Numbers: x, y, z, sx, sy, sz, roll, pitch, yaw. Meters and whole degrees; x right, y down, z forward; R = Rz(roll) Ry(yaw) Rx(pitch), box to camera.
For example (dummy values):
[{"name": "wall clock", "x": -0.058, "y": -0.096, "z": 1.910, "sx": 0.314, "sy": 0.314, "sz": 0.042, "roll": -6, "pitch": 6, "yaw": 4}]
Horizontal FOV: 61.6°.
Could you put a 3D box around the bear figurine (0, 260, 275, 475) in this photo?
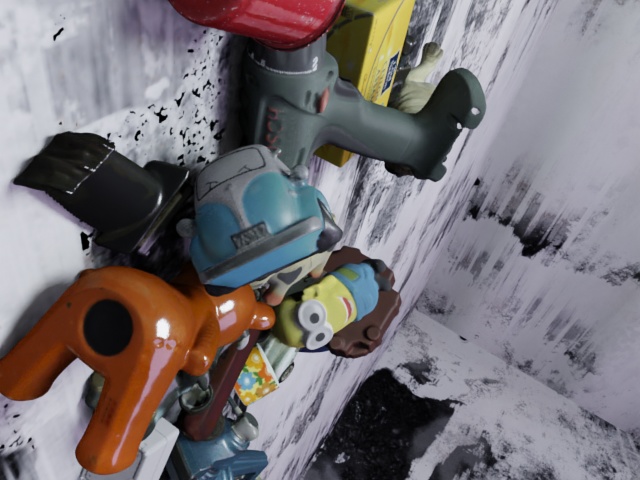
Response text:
[{"name": "bear figurine", "x": -0.126, "y": 0.076, "z": 0.429, "sx": 0.132, "sy": 0.120, "sz": 0.196, "roll": -57, "pitch": 169, "yaw": 2}]

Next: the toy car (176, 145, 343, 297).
[{"name": "toy car", "x": -0.046, "y": -0.023, "z": 0.423, "sx": 0.109, "sy": 0.103, "sz": 0.161, "roll": -24, "pitch": 180, "yaw": 6}]

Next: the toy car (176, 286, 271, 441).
[{"name": "toy car", "x": -0.113, "y": 0.142, "z": 0.650, "sx": 0.089, "sy": 0.053, "sz": 0.202, "roll": 82, "pitch": 25, "yaw": -49}]

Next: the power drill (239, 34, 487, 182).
[{"name": "power drill", "x": 0.034, "y": -0.121, "z": 0.457, "sx": 0.207, "sy": 0.086, "sz": 0.231, "roll": -1, "pitch": 139, "yaw": -25}]

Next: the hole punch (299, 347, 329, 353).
[{"name": "hole punch", "x": 0.000, "y": 0.144, "z": 0.963, "sx": 0.116, "sy": 0.092, "sz": 0.142, "roll": -22, "pitch": 143, "yaw": -59}]

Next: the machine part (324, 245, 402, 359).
[{"name": "machine part", "x": 0.040, "y": 0.095, "z": 0.858, "sx": 0.179, "sy": 0.180, "sz": 0.056, "roll": -55, "pitch": 160, "yaw": -15}]

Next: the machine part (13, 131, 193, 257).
[{"name": "machine part", "x": -0.133, "y": -0.030, "z": 0.359, "sx": 0.084, "sy": 0.039, "sz": 0.138, "roll": -51, "pitch": 165, "yaw": -2}]

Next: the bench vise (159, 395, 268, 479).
[{"name": "bench vise", "x": -0.140, "y": 0.311, "z": 0.736, "sx": 0.223, "sy": 0.129, "sz": 0.240, "roll": -53, "pitch": 146, "yaw": 2}]

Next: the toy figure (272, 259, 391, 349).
[{"name": "toy figure", "x": 0.016, "y": 0.085, "z": 0.728, "sx": 0.180, "sy": 0.082, "sz": 0.089, "roll": -30, "pitch": 180, "yaw": -38}]

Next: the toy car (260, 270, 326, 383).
[{"name": "toy car", "x": -0.052, "y": 0.128, "z": 0.797, "sx": 0.201, "sy": 0.074, "sz": 0.056, "roll": -60, "pitch": 159, "yaw": 1}]

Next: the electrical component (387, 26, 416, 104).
[{"name": "electrical component", "x": 0.073, "y": -0.204, "z": 0.614, "sx": 0.045, "sy": 0.078, "sz": 0.102, "roll": -25, "pitch": 152, "yaw": -31}]

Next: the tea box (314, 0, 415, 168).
[{"name": "tea box", "x": 0.032, "y": -0.172, "z": 0.546, "sx": 0.098, "sy": 0.068, "sz": 0.169, "roll": -47, "pitch": 159, "yaw": -38}]

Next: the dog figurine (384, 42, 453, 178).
[{"name": "dog figurine", "x": 0.102, "y": -0.135, "z": 0.684, "sx": 0.190, "sy": 0.121, "sz": 0.172, "roll": -56, "pitch": -178, "yaw": -35}]

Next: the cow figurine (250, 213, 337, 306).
[{"name": "cow figurine", "x": -0.040, "y": 0.005, "z": 0.611, "sx": 0.195, "sy": 0.086, "sz": 0.127, "roll": -26, "pitch": 149, "yaw": -58}]

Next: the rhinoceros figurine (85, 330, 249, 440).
[{"name": "rhinoceros figurine", "x": -0.139, "y": 0.123, "z": 0.536, "sx": 0.190, "sy": 0.073, "sz": 0.112, "roll": -46, "pitch": 157, "yaw": -39}]
